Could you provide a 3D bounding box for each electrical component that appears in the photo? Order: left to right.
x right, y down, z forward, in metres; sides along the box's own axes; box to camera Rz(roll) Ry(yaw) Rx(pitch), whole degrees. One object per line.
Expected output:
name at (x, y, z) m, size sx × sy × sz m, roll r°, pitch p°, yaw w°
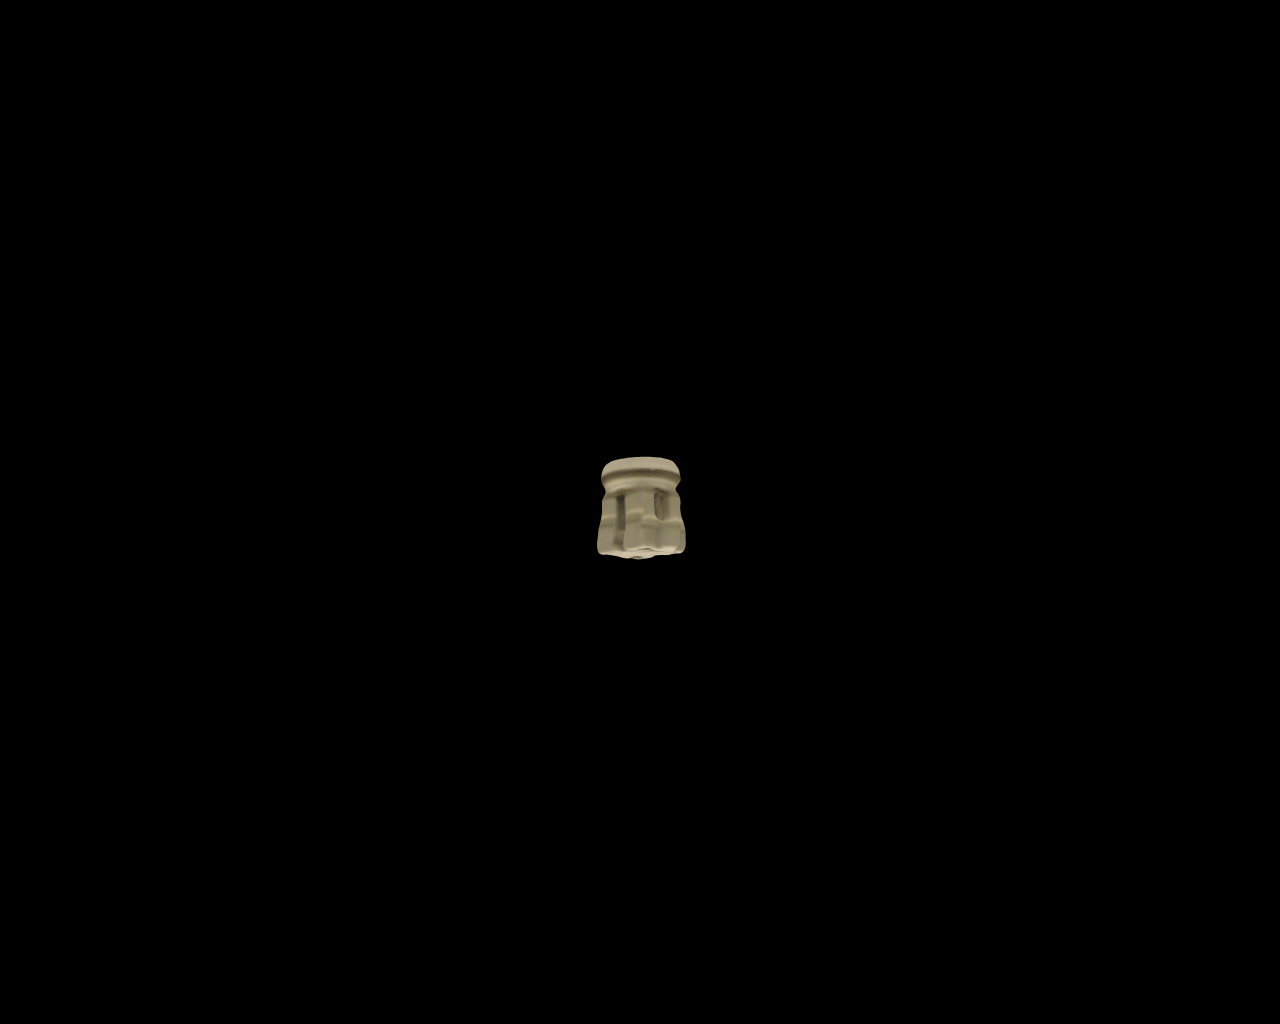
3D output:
electrical component at (0.001, -0.003, 0.650) m, size 0.048 × 0.055 × 0.066 m, roll 10°, pitch -15°, yaw -42°
